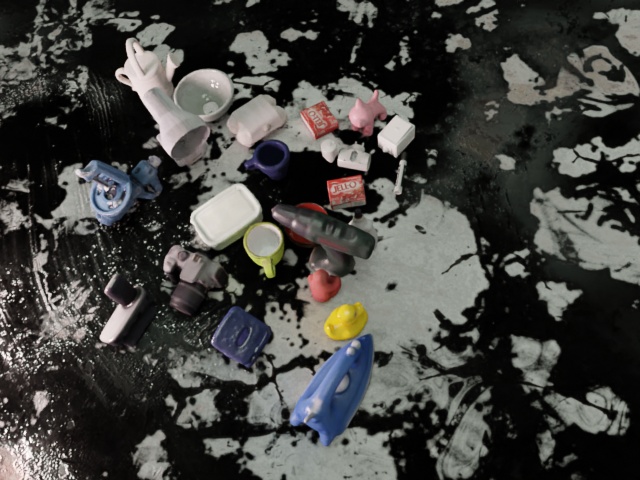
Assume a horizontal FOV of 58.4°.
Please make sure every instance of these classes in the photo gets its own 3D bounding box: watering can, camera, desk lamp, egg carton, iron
[{"bbox_3d":[-0.473,-0.472,1.567,0.173,0.194,0.100,-28,65,-7],"label":"watering can"},{"bbox_3d":[-0.310,0.095,1.340,0.143,0.101,0.137,20,69,15],"label":"camera"},{"bbox_3d":[-0.363,-0.278,1.455,0.118,0.214,0.203,-39,67,-11],"label":"desk lamp"},{"bbox_3d":[-0.167,-0.319,1.532,0.150,0.069,0.107,-37,67,-10],"label":"egg carton"},{"bbox_3d":[0.039,0.287,1.190,0.118,0.141,0.258,27,71,17],"label":"iron"}]

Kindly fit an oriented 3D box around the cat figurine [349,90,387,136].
[{"bbox_3d":[0.119,-0.331,1.479,0.067,0.118,0.128,30,72,18],"label":"cat figurine"}]

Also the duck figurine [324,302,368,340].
[{"bbox_3d":[0.056,0.174,1.271,0.104,0.086,0.077,-29,65,-7],"label":"duck figurine"}]

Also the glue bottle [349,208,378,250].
[{"bbox_3d":[0.092,-0.028,1.312,0.078,0.173,0.037,9,67,11],"label":"glue bottle"}]

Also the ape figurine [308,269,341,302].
[{"bbox_3d":[0.006,0.096,1.309,0.077,0.092,0.076,25,70,17],"label":"ape figurine"}]

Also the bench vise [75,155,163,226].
[{"bbox_3d":[-0.500,-0.155,1.410,0.121,0.220,0.207,26,71,17],"label":"bench vise"}]

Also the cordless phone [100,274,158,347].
[{"bbox_3d":[-0.455,0.155,1.282,0.094,0.185,0.148,20,69,15],"label":"cordless phone"}]

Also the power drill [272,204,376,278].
[{"bbox_3d":[0.012,0.005,1.286,0.229,0.208,0.076,16,68,13],"label":"power drill"}]

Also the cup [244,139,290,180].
[{"bbox_3d":[-0.128,-0.189,1.454,0.118,0.095,0.091,-20,65,-3],"label":"cup"}]

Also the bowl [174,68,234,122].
[{"bbox_3d":[-0.310,-0.384,1.575,0.167,0.075,0.167,-2,65,5],"label":"bowl"}]

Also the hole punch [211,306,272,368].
[{"bbox_3d":[-0.172,0.214,1.275,0.101,0.091,0.109,25,70,17],"label":"hole punch"}]
